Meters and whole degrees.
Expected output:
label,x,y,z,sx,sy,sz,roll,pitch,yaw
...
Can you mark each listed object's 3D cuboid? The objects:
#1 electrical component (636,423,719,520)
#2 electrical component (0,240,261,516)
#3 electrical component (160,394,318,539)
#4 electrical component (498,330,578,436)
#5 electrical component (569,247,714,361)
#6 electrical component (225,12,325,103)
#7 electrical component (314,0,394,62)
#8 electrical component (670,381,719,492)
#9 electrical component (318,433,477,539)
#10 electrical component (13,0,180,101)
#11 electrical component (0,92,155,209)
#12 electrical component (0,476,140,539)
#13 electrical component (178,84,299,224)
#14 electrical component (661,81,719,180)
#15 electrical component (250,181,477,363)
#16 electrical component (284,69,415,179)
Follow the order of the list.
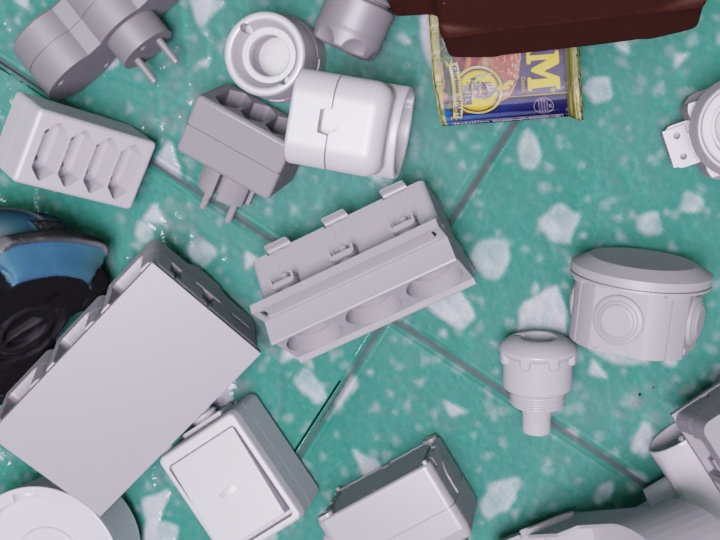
label,x,y,z,sx,sy,sz,roll,pitch,yaw
electrical component,0.200,0.139,0.654,0.079,0.043,0.077,-35,90,13
electrical component,-0.147,0.066,0.685,0.089,0.061,0.150,42,98,-18
electrical component,-0.082,0.128,0.694,0.062,0.061,0.096,-34,90,12
electrical component,0.109,0.070,0.662,0.048,0.048,0.062,1,104,10
electrical component,0.162,0.018,0.627,0.080,0.080,0.051,6,103,9
electrical component,-0.053,-0.131,0.662,0.055,0.047,0.055,1,97,10
electrical component,0.001,-0.161,0.651,0.043,0.043,0.062,26,100,6
electrical component,0.287,0.077,0.599,0.186,0.060,0.105,-33,91,-2
electrical component,0.022,0.158,0.678,0.096,0.062,0.061,-31,91,13
electrical component,-0.144,-0.151,0.673,0.138,0.052,0.073,-39,90,13
electrical component,-0.189,-0.081,0.684,0.076,0.083,0.047,35,105,44
electrical component,-0.201,0.188,0.723,0.108,0.060,0.108,1,97,10
electrical component,-0.078,-0.066,0.676,0.066,0.047,0.076,29,115,5
electrical component,0.216,-0.082,0.615,0.078,0.057,0.058,-19,94,12
electrical component,0.000,0.000,0.658,0.121,0.079,0.063,-25,63,12
electrical component,-0.003,-0.086,0.634,0.059,0.095,0.053,11,99,8
